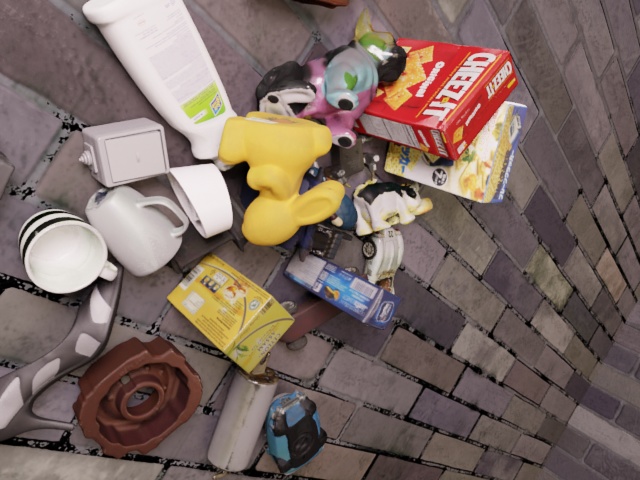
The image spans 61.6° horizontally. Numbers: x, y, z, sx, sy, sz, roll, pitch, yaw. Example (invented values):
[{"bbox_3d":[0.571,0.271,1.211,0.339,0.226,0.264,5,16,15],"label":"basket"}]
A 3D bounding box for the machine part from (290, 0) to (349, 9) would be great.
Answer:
[{"bbox_3d":[-0.021,-0.407,0.670,0.201,0.087,0.201,-6,113,-41],"label":"machine part"}]

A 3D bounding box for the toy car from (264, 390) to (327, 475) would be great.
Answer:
[{"bbox_3d":[-0.060,0.337,0.980,0.109,0.103,0.161,-29,124,-27],"label":"toy car"}]

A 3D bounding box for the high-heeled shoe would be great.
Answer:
[{"bbox_3d":[-0.346,0.129,0.669,0.145,0.086,0.248,19,78,-16],"label":"high-heeled shoe"}]

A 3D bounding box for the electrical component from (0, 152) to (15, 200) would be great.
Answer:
[{"bbox_3d":[-0.380,-0.065,0.532,0.114,0.058,0.134,27,90,-47],"label":"electrical component"}]

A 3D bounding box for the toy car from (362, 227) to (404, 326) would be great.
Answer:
[{"bbox_3d":[0.116,0.071,1.043,0.073,0.056,0.201,-8,115,-39],"label":"toy car"}]

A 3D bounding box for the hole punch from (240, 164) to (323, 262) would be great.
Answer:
[{"bbox_3d":[-0.059,-0.051,0.792,0.092,0.116,0.142,6,105,-35],"label":"hole punch"}]

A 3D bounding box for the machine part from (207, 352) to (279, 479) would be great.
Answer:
[{"bbox_3d":[-0.131,0.300,0.918,0.079,0.079,0.243,11,102,-44],"label":"machine part"}]

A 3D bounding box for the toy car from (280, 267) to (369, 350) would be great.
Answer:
[{"bbox_3d":[0.005,0.119,0.970,0.202,0.053,0.089,-29,117,-24],"label":"toy car"}]

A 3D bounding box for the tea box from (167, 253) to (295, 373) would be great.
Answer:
[{"bbox_3d":[-0.129,0.096,0.755,0.098,0.170,0.068,-47,134,-12],"label":"tea box"}]

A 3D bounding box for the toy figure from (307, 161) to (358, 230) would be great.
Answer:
[{"bbox_3d":[0.011,-0.066,0.876,0.058,0.064,0.154,-42,139,6],"label":"toy figure"}]

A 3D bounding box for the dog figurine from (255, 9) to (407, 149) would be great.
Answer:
[{"bbox_3d":[0.022,-0.242,0.780,0.108,0.192,0.219,81,23,-53],"label":"dog figurine"}]

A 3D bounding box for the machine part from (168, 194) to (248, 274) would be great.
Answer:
[{"bbox_3d":[-0.157,-0.005,0.758,0.139,0.084,0.039,-30,169,-16],"label":"machine part"}]

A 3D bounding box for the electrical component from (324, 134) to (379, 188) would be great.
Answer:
[{"bbox_3d":[0.055,-0.132,0.899,0.102,0.045,0.078,-19,124,-35],"label":"electrical component"}]

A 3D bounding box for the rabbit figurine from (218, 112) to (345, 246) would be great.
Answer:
[{"bbox_3d":[-0.049,-0.072,0.704,0.122,0.162,0.173,-71,173,-74],"label":"rabbit figurine"}]

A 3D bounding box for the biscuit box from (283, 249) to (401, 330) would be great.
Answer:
[{"bbox_3d":[0.032,0.075,0.865,0.062,0.203,0.059,30,87,-46],"label":"biscuit box"}]

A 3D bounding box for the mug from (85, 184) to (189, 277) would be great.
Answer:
[{"bbox_3d":[-0.226,-0.021,0.663,0.110,0.081,0.107,-20,130,21],"label":"mug"}]

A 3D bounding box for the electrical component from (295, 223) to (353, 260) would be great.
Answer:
[{"bbox_3d":[-0.002,-0.003,0.892,0.119,0.075,0.047,18,97,-48],"label":"electrical component"}]

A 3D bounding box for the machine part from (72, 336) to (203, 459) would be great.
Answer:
[{"bbox_3d":[-0.263,0.225,0.779,0.179,0.056,0.179,-18,121,-34],"label":"machine part"}]

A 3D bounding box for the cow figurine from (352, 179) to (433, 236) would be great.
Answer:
[{"bbox_3d":[0.131,-0.072,0.979,0.167,0.068,0.098,-19,91,-36],"label":"cow figurine"}]
